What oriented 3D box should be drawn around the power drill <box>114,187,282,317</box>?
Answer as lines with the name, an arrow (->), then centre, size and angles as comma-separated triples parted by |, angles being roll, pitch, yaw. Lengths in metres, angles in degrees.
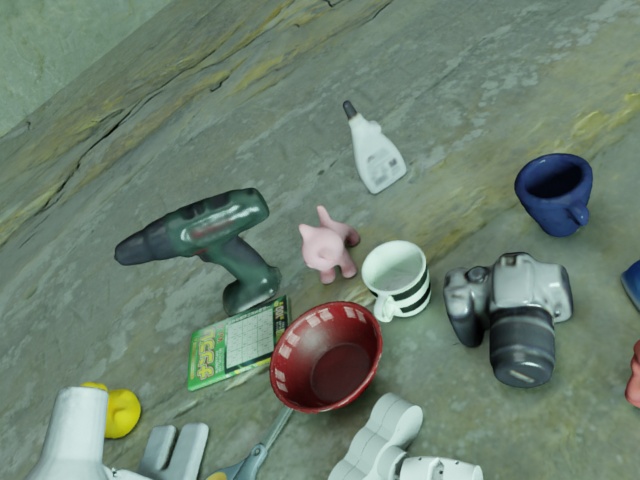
power drill -> -0.162, 0.025, 0.883 | 0.229, 0.209, 0.075 | -32, 41, 3

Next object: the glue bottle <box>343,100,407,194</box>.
glue bottle -> 0.078, -0.156, 0.925 | 0.078, 0.174, 0.037 | -34, 41, 1

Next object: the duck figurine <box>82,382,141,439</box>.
duck figurine -> -0.332, 0.251, 0.873 | 0.104, 0.086, 0.077 | 12, 59, 41

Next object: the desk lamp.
desk lamp -> -0.257, 0.283, 0.694 | 0.117, 0.214, 0.203 | -12, 45, 24

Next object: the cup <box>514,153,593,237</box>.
cup -> 0.307, -0.041, 0.722 | 0.091, 0.095, 0.117 | -28, 41, 8

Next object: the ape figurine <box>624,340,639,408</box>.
ape figurine -> 0.326, 0.124, 0.552 | 0.078, 0.092, 0.076 | -37, 41, -2

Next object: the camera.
camera -> 0.211, 0.091, 0.654 | 0.142, 0.101, 0.137 | -9, 47, 27

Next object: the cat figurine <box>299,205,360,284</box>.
cat figurine -> 0.008, 0.003, 0.860 | 0.067, 0.118, 0.128 | -17, 44, 20

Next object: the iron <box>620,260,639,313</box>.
iron -> 0.395, 0.054, 0.536 | 0.119, 0.142, 0.257 | -44, 41, -10
